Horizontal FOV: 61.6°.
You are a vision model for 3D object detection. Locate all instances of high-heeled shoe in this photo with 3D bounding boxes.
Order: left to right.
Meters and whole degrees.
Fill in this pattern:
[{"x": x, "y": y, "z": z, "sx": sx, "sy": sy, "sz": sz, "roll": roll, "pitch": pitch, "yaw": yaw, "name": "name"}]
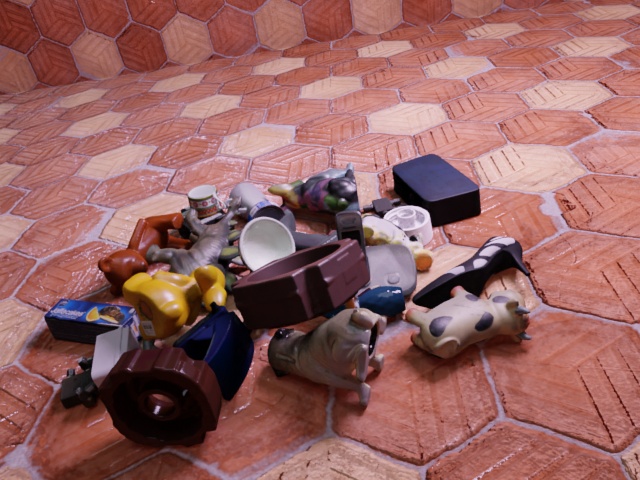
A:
[{"x": 0.271, "y": 0.051, "z": 1.005, "sx": 0.249, "sy": 0.086, "sz": 0.145, "roll": -12, "pitch": 28, "yaw": -7, "name": "high-heeled shoe"}]

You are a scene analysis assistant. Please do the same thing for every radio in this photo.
[{"x": 0.268, "y": -0.122, "z": 1.274, "sx": 0.131, "sy": 0.073, "sz": 0.230, "roll": -18, "pitch": 32, "yaw": -8, "name": "radio"}]

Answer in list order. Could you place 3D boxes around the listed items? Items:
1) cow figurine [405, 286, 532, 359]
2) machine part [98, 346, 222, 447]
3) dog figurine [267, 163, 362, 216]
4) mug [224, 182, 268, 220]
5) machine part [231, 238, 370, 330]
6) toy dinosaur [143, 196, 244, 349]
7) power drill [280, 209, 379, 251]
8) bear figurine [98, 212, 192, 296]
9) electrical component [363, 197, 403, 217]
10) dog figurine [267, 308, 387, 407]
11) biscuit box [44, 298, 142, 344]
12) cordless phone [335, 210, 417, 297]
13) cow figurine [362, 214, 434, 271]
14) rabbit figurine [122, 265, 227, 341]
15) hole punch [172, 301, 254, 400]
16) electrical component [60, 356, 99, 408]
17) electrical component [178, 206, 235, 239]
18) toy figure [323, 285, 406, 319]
[{"x": 0.254, "y": 0.132, "z": 0.878, "sx": 0.195, "sy": 0.085, "sz": 0.127, "roll": -20, "pitch": 28, "yaw": -18, "name": "cow figurine"}, {"x": -0.232, "y": 0.232, "z": 0.795, "sx": 0.179, "sy": 0.179, "sz": 0.056, "roll": -5, "pitch": 31, "yaw": 9, "name": "machine part"}, {"x": -0.015, "y": -0.100, "z": 1.293, "sx": 0.219, "sy": 0.108, "sz": 0.192, "roll": -12, "pitch": 26, "yaw": 6, "name": "dog figurine"}, {"x": -0.177, "y": -0.087, "z": 1.339, "sx": 0.109, "sy": 0.080, "sz": 0.107, "roll": -9, "pitch": 32, "yaw": -40, "name": "mug"}, {"x": -0.031, "y": 0.075, "z": 0.916, "sx": 0.202, "sy": 0.087, "sz": 0.201, "roll": -13, "pitch": 10, "yaw": 34, "name": "machine part"}, {"x": -0.263, "y": 0.065, "z": 1.121, "sx": 0.199, "sy": 0.104, "sz": 0.471, "roll": 10, "pitch": 49, "yaw": 23, "name": "toy dinosaur"}, {"x": -0.002, "y": -0.004, "z": 1.178, "sx": 0.208, "sy": 0.085, "sz": 0.232, "roll": 21, "pitch": 47, "yaw": 29, "name": "power drill"}, {"x": -0.390, "y": 0.031, "z": 1.196, "sx": 0.132, "sy": 0.120, "sz": 0.196, "roll": 3, "pitch": 37, "yaw": 15, "name": "bear figurine"}, {"x": 0.151, "y": -0.076, "z": 1.282, "sx": 0.094, "sy": 0.021, "sz": 0.063, "roll": -10, "pitch": 33, "yaw": 0, "name": "electrical component"}, {"x": -0.003, "y": 0.158, "z": 0.843, "sx": 0.191, "sy": 0.172, "sz": 0.121, "roll": 11, "pitch": 27, "yaw": 19, "name": "dog figurine"}, {"x": -0.443, "y": 0.163, "z": 1.058, "sx": 0.203, "sy": 0.062, "sz": 0.059, "roll": 3, "pitch": 34, "yaw": 20, "name": "biscuit box"}, {"x": 0.101, "y": 0.020, "z": 1.002, "sx": 0.147, "sy": 0.184, "sz": 0.089, "roll": -8, "pitch": 28, "yaw": 6, "name": "cordless phone"}, {"x": 0.152, "y": 0.004, "z": 1.095, "sx": 0.167, "sy": 0.068, "sz": 0.098, "roll": 23, "pitch": 33, "yaw": 1, "name": "cow figurine"}, {"x": -0.235, "y": 0.089, "z": 0.954, "sx": 0.162, "sy": 0.121, "sz": 0.173, "roll": -20, "pitch": 4, "yaw": 42, "name": "rabbit figurine"}, {"x": -0.160, "y": 0.185, "z": 0.884, "sx": 0.092, "sy": 0.142, "sz": 0.116, "roll": 25, "pitch": 59, "yaw": 42, "name": "hole punch"}, {"x": -0.414, "y": 0.247, "z": 0.937, "sx": 0.078, "sy": 0.045, "sz": 0.102, "roll": -14, "pitch": 33, "yaw": -7, "name": "electrical component"}, {"x": -0.294, "y": -0.046, "z": 1.339, "sx": 0.115, "sy": 0.058, "sz": 0.134, "roll": -26, "pitch": 35, "yaw": -25, "name": "electrical component"}, {"x": 0.077, "y": 0.121, "z": 0.972, "sx": 0.155, "sy": 0.057, "sz": 0.064, "roll": -11, "pitch": 31, "yaw": 6, "name": "toy figure"}]
